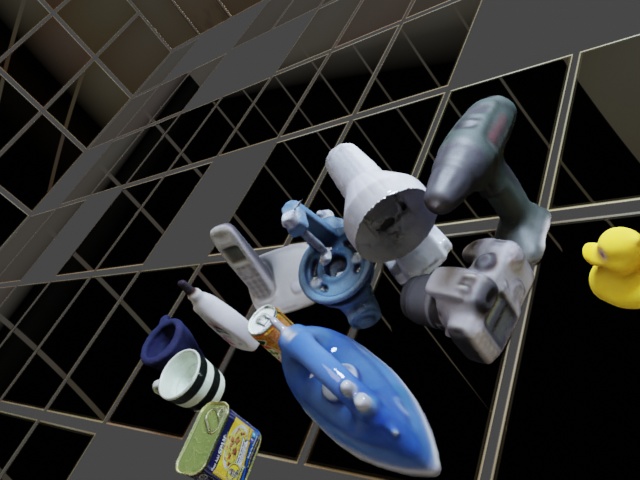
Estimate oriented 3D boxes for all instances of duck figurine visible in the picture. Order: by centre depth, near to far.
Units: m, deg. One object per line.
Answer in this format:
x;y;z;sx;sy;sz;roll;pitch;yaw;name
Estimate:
0.335;0.022;0.614;0.104;0.086;0.077;-2;49;44;duck figurine

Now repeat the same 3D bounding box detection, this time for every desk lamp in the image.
0.093;-0.032;0.806;0.118;0.214;0.202;-38;33;5;desk lamp

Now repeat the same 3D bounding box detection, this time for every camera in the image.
0.172;0.062;0.718;0.136;0.101;0.143;6;54;49;camera

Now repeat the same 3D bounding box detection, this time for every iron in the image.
0.030;0.176;0.690;0.119;0.142;0.257;-47;33;-11;iron

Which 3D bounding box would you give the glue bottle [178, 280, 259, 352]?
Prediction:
-0.170;0.119;0.932;0.077;0.174;0.037;-1;49;45;glue bottle

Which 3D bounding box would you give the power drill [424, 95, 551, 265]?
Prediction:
0.216;-0.063;0.723;0.075;0.209;0.230;-8;45;40;power drill

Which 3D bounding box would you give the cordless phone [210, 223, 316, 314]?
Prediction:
-0.083;0.036;0.932;0.147;0.185;0.094;-20;38;29;cordless phone

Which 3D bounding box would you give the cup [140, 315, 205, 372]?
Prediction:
-0.247;0.191;0.999;0.091;0.095;0.117;-35;33;8;cup

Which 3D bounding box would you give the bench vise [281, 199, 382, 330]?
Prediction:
-0.001;0.011;0.846;0.121;0.220;0.206;-41;33;-1;bench vise
